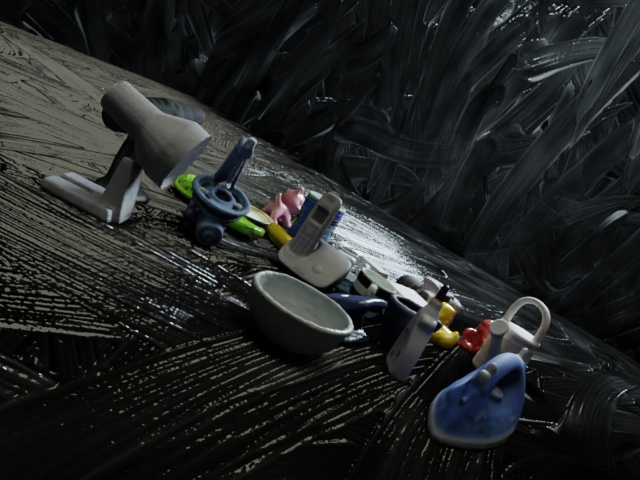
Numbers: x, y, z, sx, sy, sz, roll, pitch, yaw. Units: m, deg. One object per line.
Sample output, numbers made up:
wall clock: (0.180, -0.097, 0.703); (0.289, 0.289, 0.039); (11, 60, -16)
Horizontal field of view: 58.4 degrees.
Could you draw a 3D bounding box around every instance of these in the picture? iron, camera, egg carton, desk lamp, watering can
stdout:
iron: (0.257, 0.233, 0.888); (0.118, 0.141, 0.259); (35, 13, 29)
camera: (0.260, 0.138, 1.411); (0.144, 0.101, 0.136); (18, 16, -43)
egg carton: (0.185, 0.150, 1.256); (0.107, 0.069, 0.150); (22, 13, -31)
desk lamp: (-0.310, -0.136, 0.941); (0.203, 0.213, 0.118); (28, 11, -4)
watering can: (0.418, 0.212, 1.231); (0.100, 0.194, 0.173); (34, 12, 24)

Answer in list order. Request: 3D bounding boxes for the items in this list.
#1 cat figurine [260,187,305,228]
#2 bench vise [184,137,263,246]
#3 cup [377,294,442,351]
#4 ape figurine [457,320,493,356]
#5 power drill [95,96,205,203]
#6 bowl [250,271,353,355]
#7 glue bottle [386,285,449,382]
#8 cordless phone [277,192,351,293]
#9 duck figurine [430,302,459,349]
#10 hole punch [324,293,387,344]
cat figurine: (-0.090, -0.098, 1.551); (0.067, 0.117, 0.128); (35, 13, 27)
bench vise: (-0.197, -0.117, 1.115); (0.122, 0.219, 0.206); (19, 15, -40)
cup: (0.160, 0.166, 1.064); (0.118, 0.095, 0.091); (25, 12, -19)
ape figurine: (0.377, 0.225, 1.335); (0.076, 0.092, 0.077); (26, 12, -14)
power drill: (-0.332, -0.180, 1.093); (0.075, 0.208, 0.230); (33, 12, 20)
bowl: (-0.038, 0.118, 0.844); (0.167, 0.074, 0.167); (28, 11, -6)
glue bottle: (0.168, 0.149, 0.956); (0.037, 0.173, 0.078); (28, 11, -3)
cordless phone: (0.011, 0.004, 1.179); (0.147, 0.185, 0.094); (34, 13, 25)
duck figurine: (0.268, 0.182, 1.274); (0.104, 0.086, 0.078); (33, 12, 19)
hole punch: (0.047, 0.120, 1.001); (0.100, 0.091, 0.109); (36, 13, 30)
